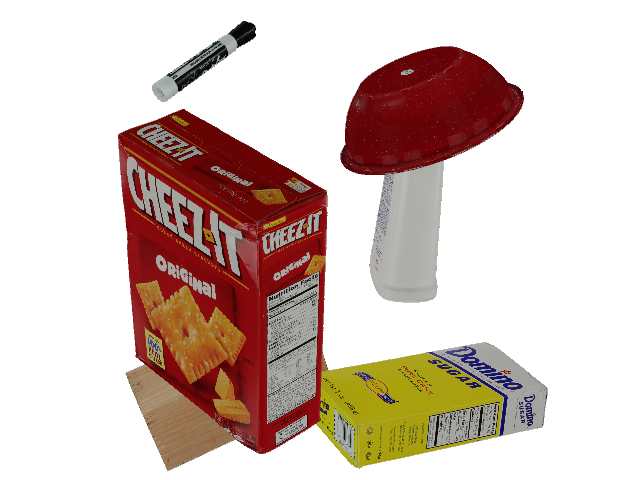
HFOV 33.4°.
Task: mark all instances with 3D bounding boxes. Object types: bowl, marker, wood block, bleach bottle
[{"bbox_3d":[0.083,-0.117,0.886,0.162,0.055,0.162,-20,23,9],"label":"bowl"},{"bbox_3d":[-0.103,-0.165,0.972,0.121,0.020,0.020,-42,23,-28],"label":"marker"},{"bbox_3d":[-0.101,0.161,1.201,0.206,0.091,0.090,-23,29,-11],"label":"wood block"},{"bbox_3d":[0.098,-0.068,1.115,0.068,0.251,0.102,1,26,-8],"label":"bleach bottle"}]

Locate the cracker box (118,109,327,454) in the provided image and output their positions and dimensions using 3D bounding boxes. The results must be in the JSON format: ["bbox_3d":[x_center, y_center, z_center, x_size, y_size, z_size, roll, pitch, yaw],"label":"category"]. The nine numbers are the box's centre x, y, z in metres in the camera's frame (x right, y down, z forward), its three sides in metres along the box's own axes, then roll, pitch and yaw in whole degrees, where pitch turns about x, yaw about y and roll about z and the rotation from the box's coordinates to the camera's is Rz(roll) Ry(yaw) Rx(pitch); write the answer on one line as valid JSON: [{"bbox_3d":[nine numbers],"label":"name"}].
[{"bbox_3d":[-0.076,0.032,0.804,0.072,0.214,0.164,-27,43,-35],"label":"cracker box"}]

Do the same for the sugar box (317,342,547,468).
[{"bbox_3d":[0.087,0.131,0.879,0.176,0.048,0.093,-10,25,-23],"label":"sugar box"}]
